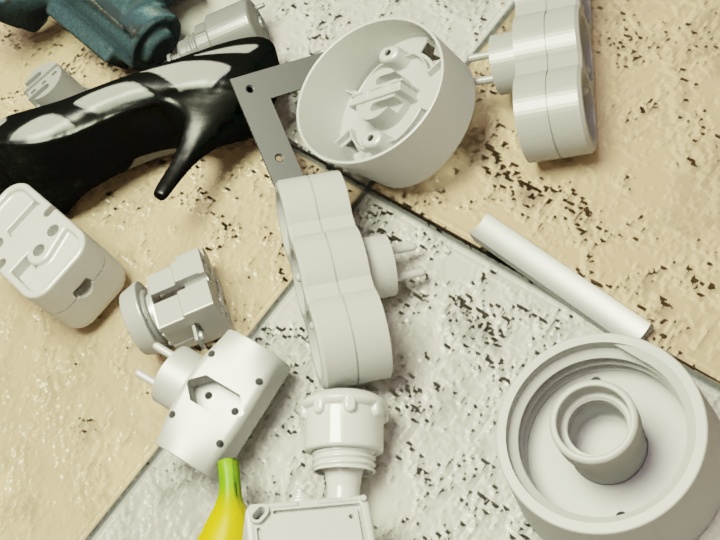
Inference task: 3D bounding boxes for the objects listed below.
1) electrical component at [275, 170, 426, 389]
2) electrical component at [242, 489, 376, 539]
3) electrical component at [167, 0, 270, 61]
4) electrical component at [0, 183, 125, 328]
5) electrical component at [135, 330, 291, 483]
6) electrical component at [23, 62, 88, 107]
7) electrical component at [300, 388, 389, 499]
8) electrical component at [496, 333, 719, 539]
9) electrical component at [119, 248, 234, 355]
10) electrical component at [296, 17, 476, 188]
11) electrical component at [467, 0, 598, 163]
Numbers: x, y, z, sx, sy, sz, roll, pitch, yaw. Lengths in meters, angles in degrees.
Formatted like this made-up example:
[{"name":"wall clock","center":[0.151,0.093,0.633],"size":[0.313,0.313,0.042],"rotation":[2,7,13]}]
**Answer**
[{"name":"electrical component","center":[0.000,0.000,0.621],"size":[0.074,0.052,0.138],"rotation":[-11,56,-9]},{"name":"electrical component","center":[-0.025,0.156,0.531],"size":[0.062,0.061,0.096],"rotation":[-3,52,-12]},{"name":"electrical component","center":[-0.100,-0.162,0.763],"size":[0.078,0.040,0.040],"rotation":[-20,56,13]},{"name":"electrical component","center":[-0.204,-0.007,0.712],"size":[0.095,0.059,0.053],"rotation":[35,81,35]},{"name":"electrical component","center":[-0.093,0.070,0.622],"size":[0.079,0.043,0.077],"rotation":[28,76,16]},{"name":"electrical component","center":[-0.219,-0.125,0.792],"size":[0.040,0.046,0.040],"rotation":[-14,55,21]},{"name":"electrical component","center":[-0.009,0.096,0.575],"size":[0.048,0.048,0.062],"rotation":[-7,68,21]},{"name":"electrical component","center":[0.117,0.082,0.514],"size":[0.108,0.060,0.108],"rotation":[-11,59,19]},{"name":"electrical component","center":[-0.114,0.023,0.664],"size":[0.055,0.048,0.066],"rotation":[-23,55,2]},{"name":"electrical component","center":[0.018,-0.100,0.649],"size":[0.099,0.064,0.099],"rotation":[-27,51,38]},{"name":"electrical component","center":[0.099,-0.126,0.645],"size":[0.074,0.052,0.138],"rotation":[-7,60,21]}]
